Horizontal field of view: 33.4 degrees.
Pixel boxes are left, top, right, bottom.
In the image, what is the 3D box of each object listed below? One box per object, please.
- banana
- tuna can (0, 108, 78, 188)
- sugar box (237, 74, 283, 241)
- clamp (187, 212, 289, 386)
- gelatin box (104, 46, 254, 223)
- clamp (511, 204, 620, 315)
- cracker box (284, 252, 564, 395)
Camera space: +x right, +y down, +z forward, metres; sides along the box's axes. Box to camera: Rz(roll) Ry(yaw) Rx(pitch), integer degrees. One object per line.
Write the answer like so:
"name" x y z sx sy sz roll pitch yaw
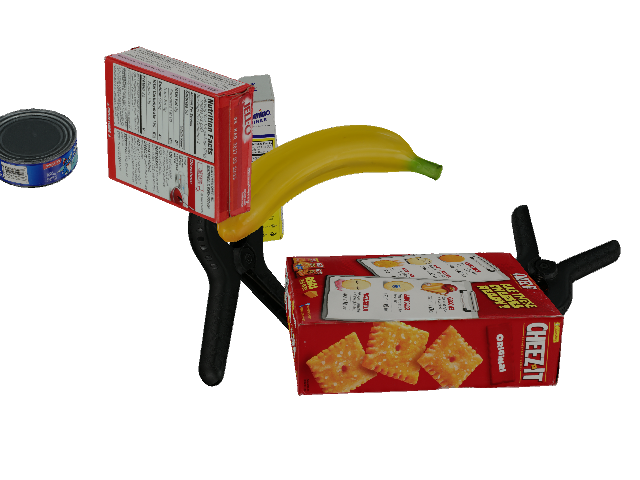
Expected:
"banana" -0.003 -0.050 0.773 0.197 0.037 0.070 -20 40 -32
"tuna can" -0.278 -0.089 1.030 0.086 0.034 0.086 3 42 -3
"sugar box" -0.071 -0.095 1.247 0.048 0.176 0.093 -7 27 -3
"clamp" -0.076 0.023 1.042 0.036 0.210 0.164 -11 0 35
"gelatin box" -0.077 -0.058 0.578 0.089 0.073 0.030 22 33 32
"clamp" 0.223 0.029 1.110 0.120 0.039 0.171 27 49 29
"cracker box" 0.079 0.068 0.919 0.213 0.072 0.164 -1 18 -5
